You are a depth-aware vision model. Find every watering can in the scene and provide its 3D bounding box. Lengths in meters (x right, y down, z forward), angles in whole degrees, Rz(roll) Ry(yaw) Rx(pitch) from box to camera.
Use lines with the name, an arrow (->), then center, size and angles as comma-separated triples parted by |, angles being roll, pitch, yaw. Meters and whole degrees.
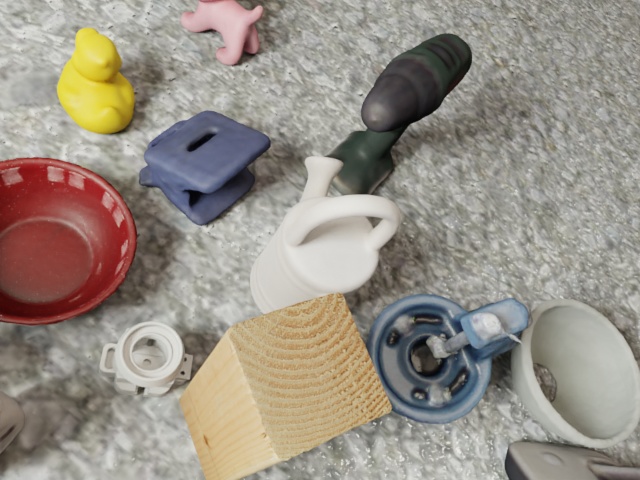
watering can -> 0.003, 0.002, 0.547 | 0.101, 0.193, 0.173 | -17, 72, -30

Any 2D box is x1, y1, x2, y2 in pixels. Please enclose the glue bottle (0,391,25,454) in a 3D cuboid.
glue bottle -> -0.242, 0.128, 0.384 | 0.037, 0.173, 0.078 | 39, 56, 0

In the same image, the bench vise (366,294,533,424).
bench vise -> 0.134, 0.085, 0.546 | 0.208, 0.219, 0.121 | -36, 82, -34

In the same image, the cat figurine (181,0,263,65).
cat figurine -> -0.121, -0.299, 0.696 | 0.128, 0.117, 0.067 | 41, 56, 1

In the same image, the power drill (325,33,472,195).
power drill -> 0.080, -0.135, 0.644 | 0.075, 0.208, 0.230 | 41, 56, 1

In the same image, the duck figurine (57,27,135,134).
duck figurine -> -0.232, -0.171, 0.599 | 0.078, 0.086, 0.104 | -14, 70, -29

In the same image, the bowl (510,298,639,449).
bowl -> 0.280, 0.156, 0.661 | 0.168, 0.074, 0.167 | 10, 60, -19

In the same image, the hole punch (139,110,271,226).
hole punch -> -0.122, -0.086, 0.600 | 0.101, 0.091, 0.109 | 42, 56, 2

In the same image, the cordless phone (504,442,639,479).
cordless phone -> 0.286, 0.235, 0.556 | 0.148, 0.184, 0.094 | 10, 61, -19
